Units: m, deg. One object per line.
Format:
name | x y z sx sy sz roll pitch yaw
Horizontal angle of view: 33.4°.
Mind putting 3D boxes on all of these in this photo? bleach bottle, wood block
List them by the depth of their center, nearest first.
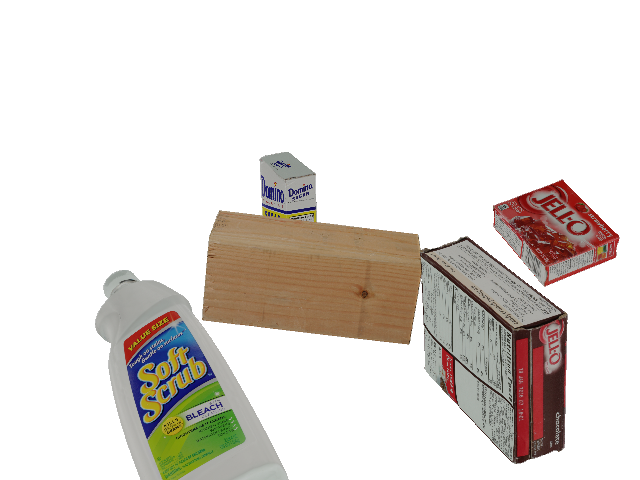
bleach bottle | -0.120 0.114 0.821 0.102 0.068 0.251 -26 48 -13
wood block | -0.008 0.036 1.070 0.206 0.091 0.090 7 20 -1

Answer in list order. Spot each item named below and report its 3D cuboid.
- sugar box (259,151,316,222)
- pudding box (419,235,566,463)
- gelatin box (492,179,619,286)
sugar box | -0.038 -0.009 1.281 0.048 0.176 0.093 -13 25 -19
pudding box | 0.099 0.061 0.623 0.039 0.090 0.114 -14 28 -20
gelatin box | 0.203 -0.009 0.929 0.073 0.030 0.089 -20 45 -13
